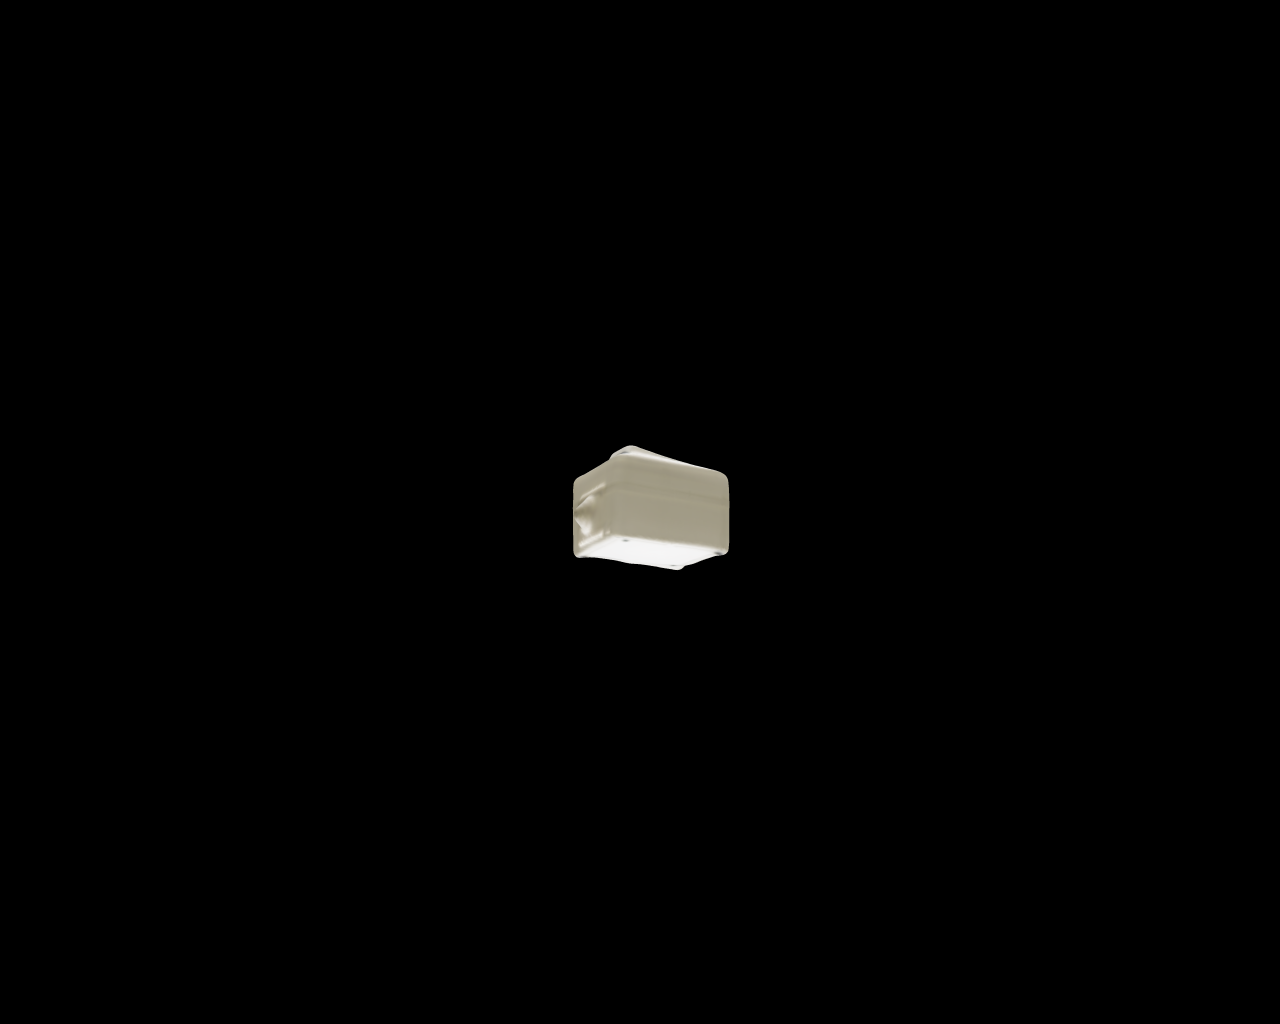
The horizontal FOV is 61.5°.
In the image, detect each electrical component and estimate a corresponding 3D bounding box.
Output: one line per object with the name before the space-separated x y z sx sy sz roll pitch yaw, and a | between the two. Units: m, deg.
electrical component | 0.001 -0.003 0.650 0.096 0.061 0.061 9 -19 -29
